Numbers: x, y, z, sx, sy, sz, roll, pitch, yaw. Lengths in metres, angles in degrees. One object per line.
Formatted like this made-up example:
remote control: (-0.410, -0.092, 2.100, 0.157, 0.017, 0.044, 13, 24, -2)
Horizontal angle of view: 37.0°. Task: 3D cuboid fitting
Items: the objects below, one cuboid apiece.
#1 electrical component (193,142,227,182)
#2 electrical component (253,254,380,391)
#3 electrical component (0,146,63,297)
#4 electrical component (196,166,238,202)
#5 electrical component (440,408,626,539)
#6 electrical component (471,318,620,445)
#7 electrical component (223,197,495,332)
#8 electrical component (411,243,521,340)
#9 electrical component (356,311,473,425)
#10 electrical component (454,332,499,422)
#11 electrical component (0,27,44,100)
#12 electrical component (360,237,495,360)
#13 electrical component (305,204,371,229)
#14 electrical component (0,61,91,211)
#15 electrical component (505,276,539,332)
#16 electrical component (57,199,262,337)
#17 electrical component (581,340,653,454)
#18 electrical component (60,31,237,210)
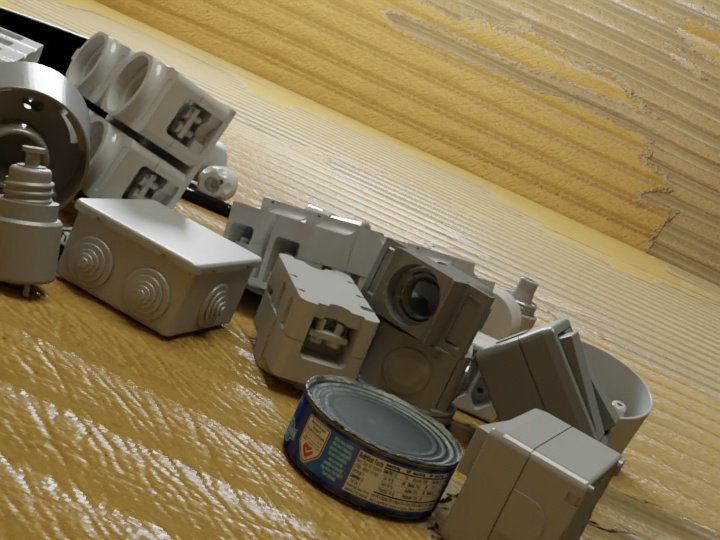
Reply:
electrical component: (-0.184, -0.115, 1.052, 0.079, 0.043, 0.077, 23, 10, 42)
electrical component: (-0.030, 0.035, 0.643, 0.050, 0.055, 0.089, 18, 13, -18)
electrical component: (-0.180, -0.027, 0.577, 0.040, 0.078, 0.040, 10, 8, -1)
electrical component: (-0.133, -0.082, 1.029, 0.035, 0.035, 0.061, 26, 9, 5)
electrical component: (0.086, 0.109, 0.534, 0.061, 0.061, 0.096, 29, 12, 21)
electrical component: (0.119, 0.082, 0.658, 0.096, 0.061, 0.062, 69, 19, 4)
electrical component: (0.000, 0.000, 0.798, 0.186, 0.060, 0.105, 16, 2, -42)
electrical component: (0.066, 0.023, 0.917, 0.138, 0.052, 0.074, 29, 12, 18)
electrical component: (0.030, 0.059, 0.676, 0.080, 0.051, 0.080, 24, 11, -5)
electrical component: (0.071, 0.062, 0.755, 0.066, 0.047, 0.076, 24, 11, -3)
electrical component: (-0.276, -0.125, 0.780, 0.062, 0.089, 0.150, 22, 12, -14)
electrical component: (0.045, 0.017, 0.654, 0.081, 0.042, 0.064, 33, 12, 31)
electrical component: (-0.028, -0.037, 1.027, 0.065, 0.044, 0.044, 24, 10, 23)
electrical component: (-0.218, -0.080, 0.681, 0.099, 0.099, 0.064, 19, 19, -28)
electrical component: (0.144, 0.037, 0.993, 0.048, 0.062, 0.048, 24, 11, -5)
electrical component: (-0.121, -0.003, 0.647, 0.100, 0.048, 0.100, 28, 12, 16)
electrical component: (0.151, 0.090, 0.754, 0.099, 0.064, 0.099, 24, 11, -5)
electrical component: (-0.181, -0.109, 0.803, 0.060, 0.105, 0.186, 34, -1, -37)
